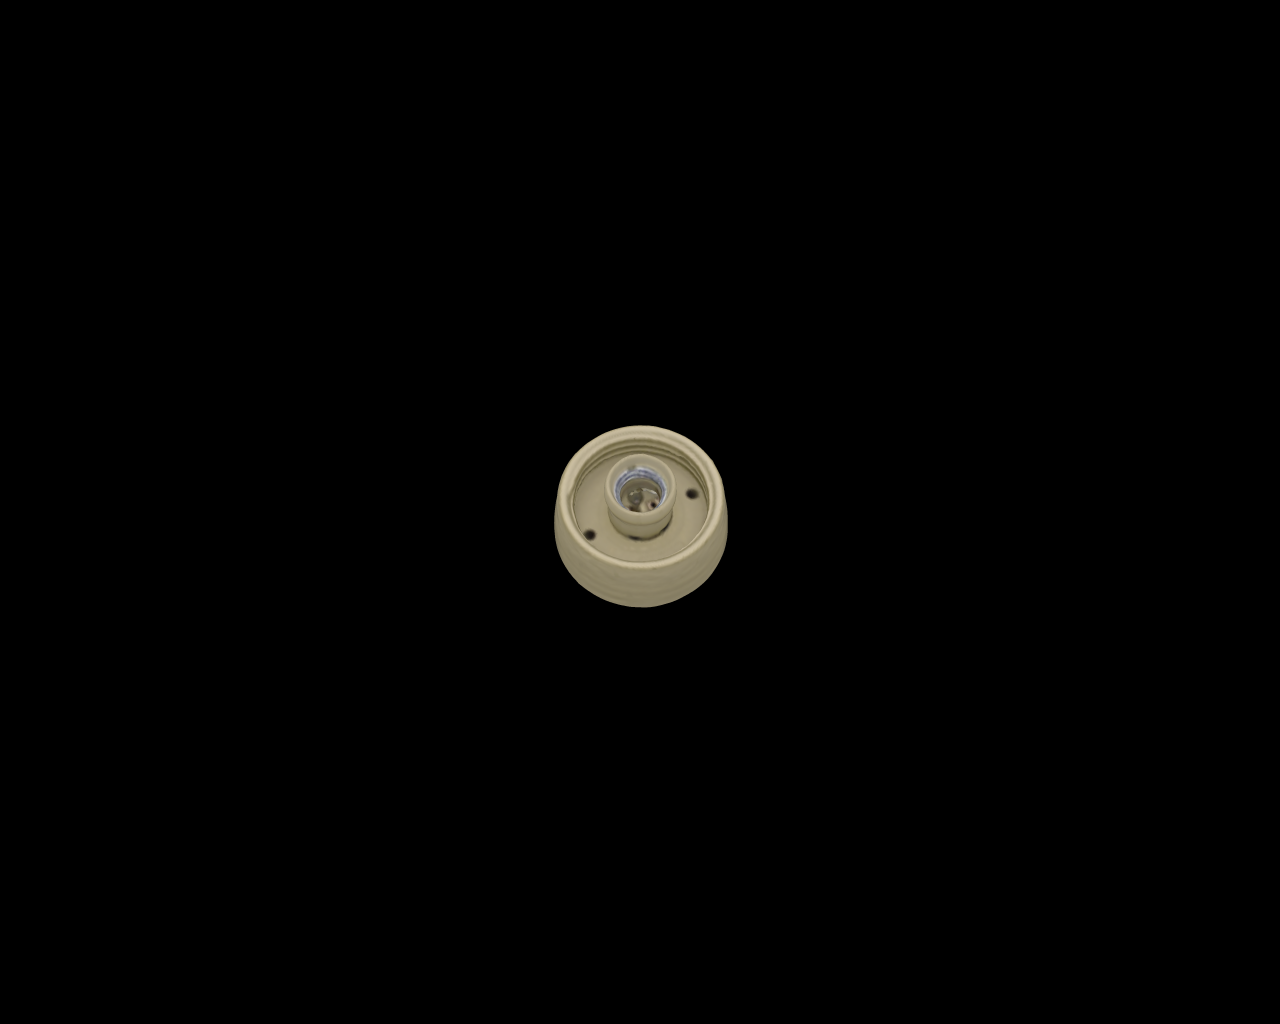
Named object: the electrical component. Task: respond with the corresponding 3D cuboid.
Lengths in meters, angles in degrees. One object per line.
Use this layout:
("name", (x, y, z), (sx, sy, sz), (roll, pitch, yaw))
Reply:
("electrical component", (0.001, -0.003, 0.650), (0.108, 0.108, 0.060), (0, -28, 0))
